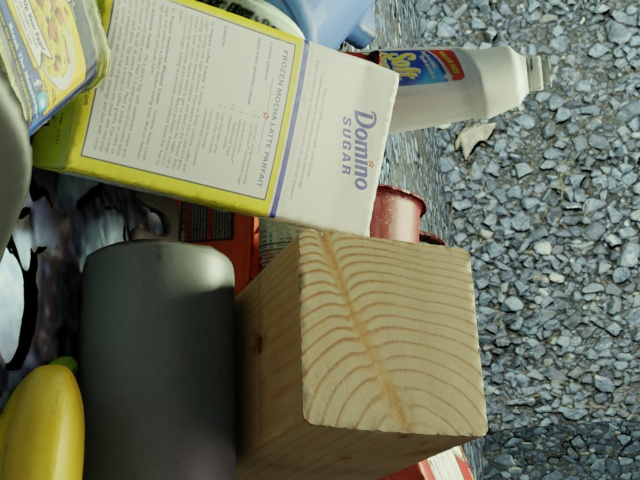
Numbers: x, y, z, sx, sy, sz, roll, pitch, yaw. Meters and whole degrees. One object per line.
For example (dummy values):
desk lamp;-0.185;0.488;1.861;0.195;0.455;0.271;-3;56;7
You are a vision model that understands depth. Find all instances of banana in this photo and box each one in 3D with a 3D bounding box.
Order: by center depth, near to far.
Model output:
banana;-0.108;0.131;0.416;0.069;0.037;0.198;60;26;-64

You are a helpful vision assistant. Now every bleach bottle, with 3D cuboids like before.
bleach bottle;0.084;-0.142;0.985;0.102;0.251;0.068;-83;162;-49

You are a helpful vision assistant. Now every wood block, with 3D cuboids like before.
wood block;-0.008;0.078;0.555;0.206;0.090;0.091;137;-44;-58

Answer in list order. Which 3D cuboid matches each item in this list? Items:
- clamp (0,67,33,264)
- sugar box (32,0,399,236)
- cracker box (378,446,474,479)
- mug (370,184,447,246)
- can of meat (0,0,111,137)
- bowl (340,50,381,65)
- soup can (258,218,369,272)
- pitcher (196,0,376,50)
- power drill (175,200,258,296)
clamp;-0.123;-0.056;0.328;0.039;0.120;0.171;31;-40;46
sugar box;-0.045;-0.061;0.523;0.175;0.048;0.093;14;87;-40
cracker box;0.051;0.149;0.753;0.164;0.072;0.213;69;10;20
mug;0.039;0.015;0.760;0.093;0.117;0.081;147;-50;-62
can of meat;-0.127;-0.088;0.397;0.084;0.057;0.102;-70;151;-61
bowl;-0.011;-0.094;0.872;0.162;0.055;0.162;-61;-169;20
soup can;-0.004;0.001;0.641;0.068;0.068;0.102;26;62;-77
pitcher;-0.041;-0.179;0.743;0.242;0.149;0.145;-67;164;-61
power drill;-0.050;0.024;0.729;0.187;0.057;0.184;55;31;-71
